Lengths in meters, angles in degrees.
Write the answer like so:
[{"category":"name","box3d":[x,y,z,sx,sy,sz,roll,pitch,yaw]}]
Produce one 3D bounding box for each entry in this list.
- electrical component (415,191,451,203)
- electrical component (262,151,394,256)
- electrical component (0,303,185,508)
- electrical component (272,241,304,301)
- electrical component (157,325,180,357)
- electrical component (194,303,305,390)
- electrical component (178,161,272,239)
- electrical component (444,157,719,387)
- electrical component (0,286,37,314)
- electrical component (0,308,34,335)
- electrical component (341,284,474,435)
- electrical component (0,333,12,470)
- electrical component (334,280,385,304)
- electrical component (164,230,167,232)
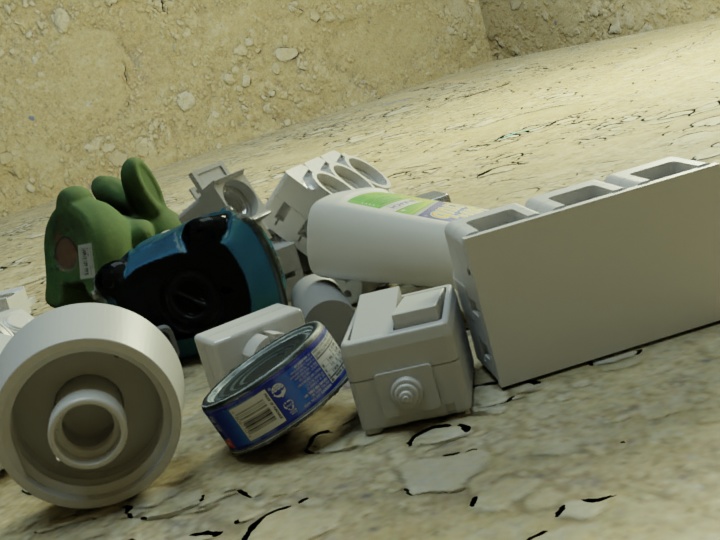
[{"category":"electrical component","box3d":[0.059,-0.024,0.874,0.047,0.065,0.077,-18,12,-10]},{"category":"electrical component","box3d":[-0.022,-0.062,1.031,0.061,0.089,0.150,-56,-6,21]},{"category":"electrical component","box3d":[-0.149,0.078,0.588,0.108,0.108,0.060,-17,18,-8]},{"category":"electrical component","box3d":[-0.100,0.007,0.956,0.089,0.055,0.050,-22,14,-28]},{"category":"electrical component","box3d":[-0.169,0.066,0.774,0.078,0.058,0.057,-18,10,-13]},{"category":"electrical component","box3d":[-0.060,0.057,0.700,0.066,0.047,0.077,-21,13,-25]},{"category":"electrical component","box3d":[-0.118,-0.048,0.925,0.064,0.081,0.042,-35,-3,39]},{"category":"electrical component","box3d":[0.134,-0.002,0.625,0.150,0.089,0.061,-17,12,-5]},{"category":"electrical component","box3d":[-0.374,0.064,1.022,0.121,0.063,0.078,-14,12,7]},{"category":"electrical component","box3d":[-0.279,0.071,0.837,0.080,0.080,0.051,-9,8,28]},{"category":"electrical component","box3d":[0.027,0.047,0.606,0.062,0.061,0.096,-13,12,10]},{"category":"electrical component","box3d":[-0.301,0.083,0.737,0.186,0.060,0.105,11,18,19]},{"category":"electrical component","box3d":[0.000,0.000,0.888,0.045,0.045,0.055,-6,16,37]},{"category":"electrical component","box3d":[-0.177,0.007,1.012,0.074,0.052,0.138,-6,30,36]}]
